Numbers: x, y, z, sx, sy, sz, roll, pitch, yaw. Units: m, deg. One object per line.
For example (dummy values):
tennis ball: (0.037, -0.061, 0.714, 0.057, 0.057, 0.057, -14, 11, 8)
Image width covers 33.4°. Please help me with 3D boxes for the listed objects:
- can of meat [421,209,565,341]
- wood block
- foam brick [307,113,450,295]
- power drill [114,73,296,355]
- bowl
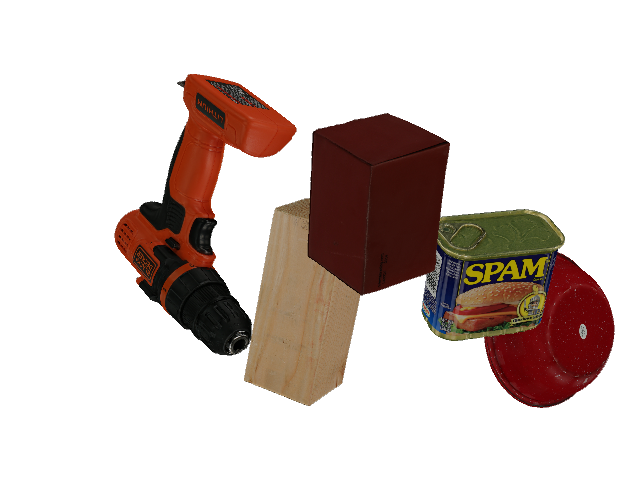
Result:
can of meat: (0.133, 0.028, 0.843, 0.102, 0.084, 0.057, -5, 34, -16)
wood block: (-0.013, 0.066, 1.207, 0.090, 0.206, 0.090, 18, 18, 22)
foam brick: (0.029, -0.020, 0.562, 0.052, 0.078, 0.051, -17, 35, -32)
power drill: (-0.088, -0.024, 0.855, 0.057, 0.188, 0.185, 5, 27, -45)
bowl: (0.242, 0.090, 1.070, 0.161, 0.162, 0.055, 0, -1, -32)
